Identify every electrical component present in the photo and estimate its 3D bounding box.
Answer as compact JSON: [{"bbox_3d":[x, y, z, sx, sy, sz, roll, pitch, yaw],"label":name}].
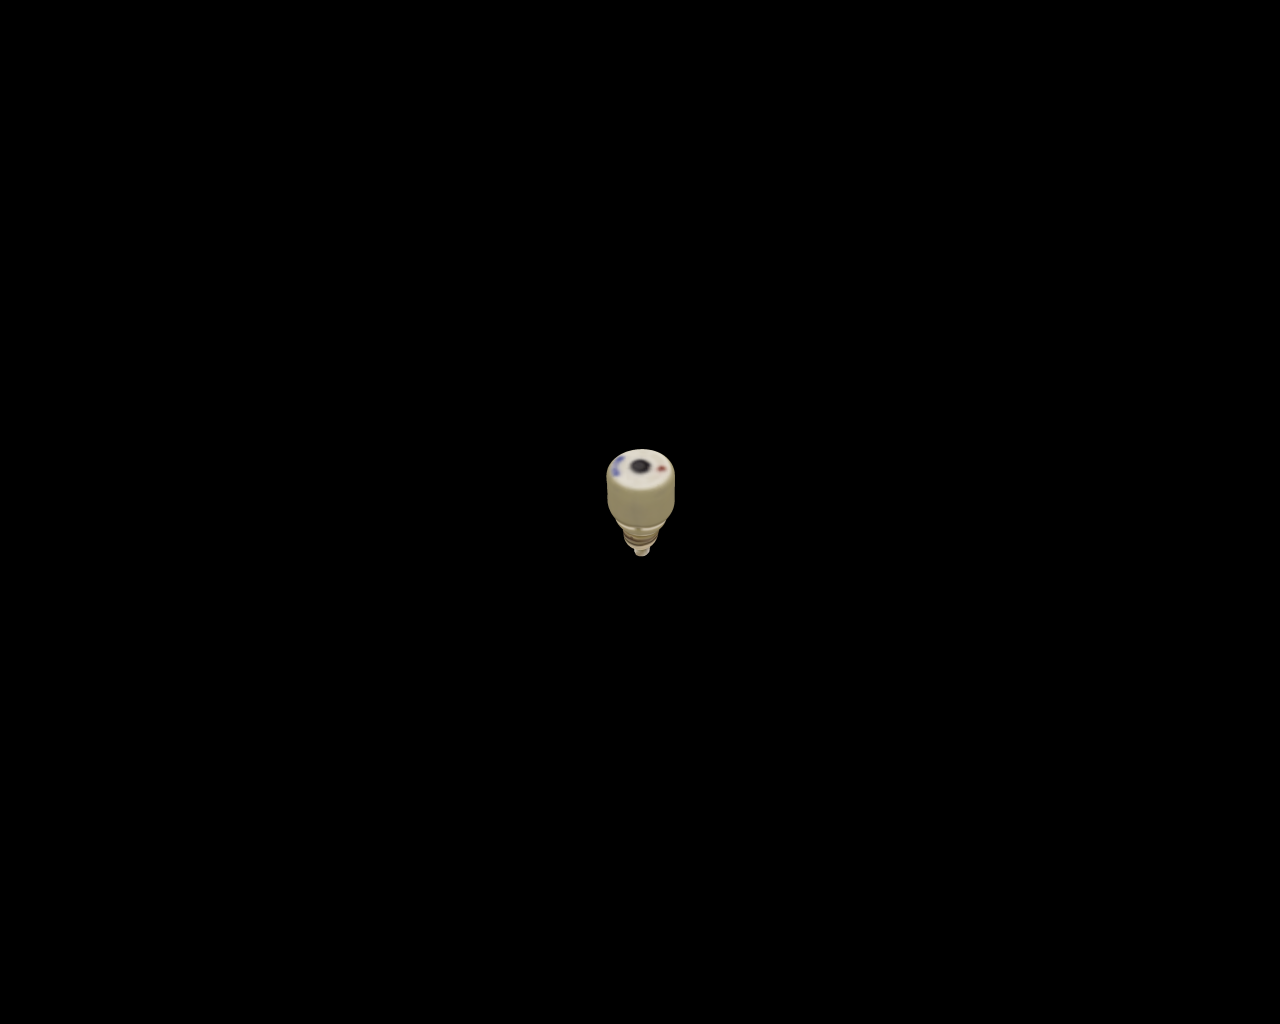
[{"bbox_3d":[0.001,-0.003,0.650,0.040,0.078,0.040,0,45,0],"label":"electrical component"}]
